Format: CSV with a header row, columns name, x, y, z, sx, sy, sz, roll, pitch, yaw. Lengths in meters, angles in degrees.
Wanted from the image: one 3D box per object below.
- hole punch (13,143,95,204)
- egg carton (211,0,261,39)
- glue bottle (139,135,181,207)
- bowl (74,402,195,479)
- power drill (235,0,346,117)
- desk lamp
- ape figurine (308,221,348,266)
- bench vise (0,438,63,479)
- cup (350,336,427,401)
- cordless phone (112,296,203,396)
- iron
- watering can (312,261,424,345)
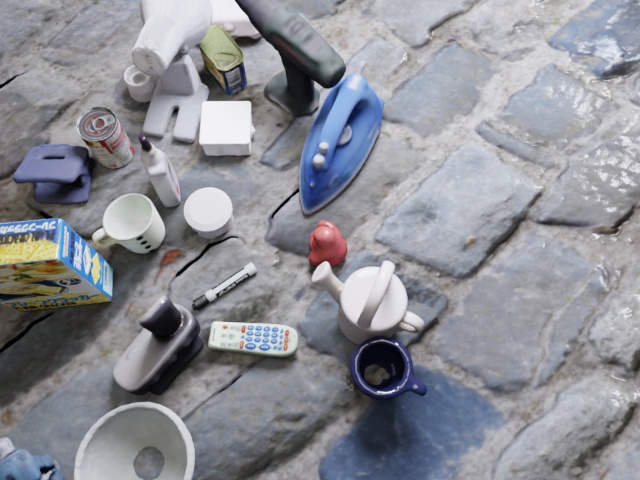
name,x,y,z,sx,sy,sz,roll,pitch,yaw
hole punch,-0.455,-0.124,0.983,0.108,0.091,0.101,-1,69,-1
egg carton,-0.179,-0.442,1.120,0.150,0.069,0.107,-5,69,-3
glue bottle,-0.268,-0.122,0.941,0.037,0.173,0.078,-17,70,-7
bowl,-0.257,0.323,0.823,0.167,0.075,0.167,0,69,-1
power drill,-0.057,-0.320,1.000,0.229,0.208,0.076,37,73,13
desk lamp,-0.255,-0.313,0.993,0.118,0.213,0.203,9,69,3
ape figurine,0.009,0.003,0.940,0.076,0.092,0.078,33,72,11
bench vise,-0.393,0.360,0.730,0.207,0.220,0.121,38,73,13
cup,0.101,0.204,0.862,0.117,0.095,0.092,26,71,9
cordless phone,-0.250,0.148,0.831,0.094,0.185,0.148,32,72,11
iron,0.027,-0.177,0.983,0.118,0.141,0.258,21,70,8
watering can,0.071,0.090,0.853,0.173,0.194,0.101,5,69,1
